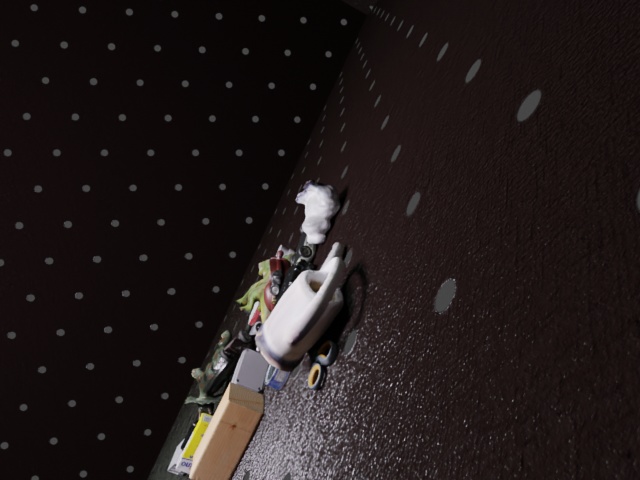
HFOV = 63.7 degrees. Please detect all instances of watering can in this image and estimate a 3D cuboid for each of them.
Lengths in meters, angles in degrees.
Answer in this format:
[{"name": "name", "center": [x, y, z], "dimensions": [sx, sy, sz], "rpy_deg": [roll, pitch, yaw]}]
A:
[{"name": "watering can", "center": [-0.019, 0.120, 1.008], "dimensions": [0.222, 0.104, 0.351], "rpy_deg": [-53, 2, 13]}]

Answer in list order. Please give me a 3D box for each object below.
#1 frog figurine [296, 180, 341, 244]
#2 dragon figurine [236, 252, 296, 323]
[{"name": "frog figurine", "center": [0.004, -0.072, 1.423], "dimensions": [0.135, 0.123, 0.162], "rpy_deg": [-33, 67, 39]}, {"name": "dragon figurine", "center": [-0.148, 0.138, 1.648], "dimensions": [0.244, 0.121, 0.411], "rpy_deg": [-57, 20, -6]}]
